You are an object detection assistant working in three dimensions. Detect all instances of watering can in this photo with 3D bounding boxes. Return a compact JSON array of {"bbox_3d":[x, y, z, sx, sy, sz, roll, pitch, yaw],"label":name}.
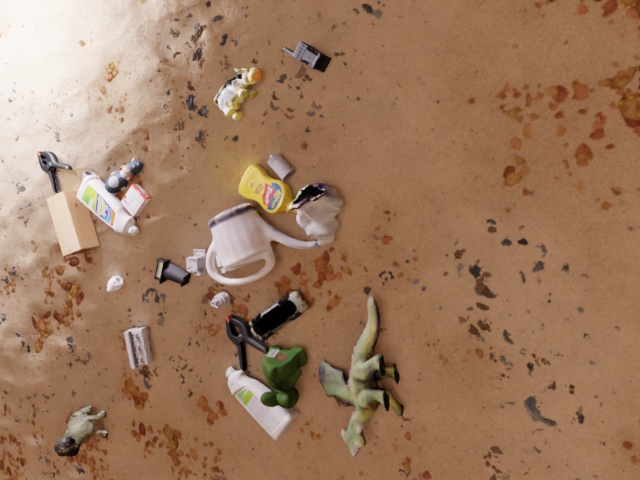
[{"bbox_3d":[-0.185,-0.004,1.475,0.346,0.225,0.104,-23,-6,13],"label":"watering can"}]

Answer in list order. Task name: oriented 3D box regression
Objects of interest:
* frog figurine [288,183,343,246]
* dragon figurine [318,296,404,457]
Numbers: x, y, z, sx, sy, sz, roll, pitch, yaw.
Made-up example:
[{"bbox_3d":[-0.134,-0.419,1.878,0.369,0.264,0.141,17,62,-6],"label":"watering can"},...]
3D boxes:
[{"bbox_3d":[0.004,-0.070,1.393,0.137,0.157,0.125,-31,31,8],"label":"frog figurine"},{"bbox_3d":[0.088,0.366,1.385,0.241,0.413,0.122,-14,-10,33],"label":"dragon figurine"}]
